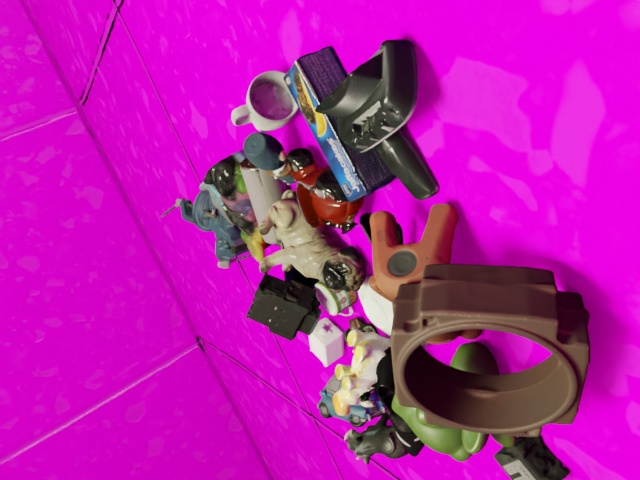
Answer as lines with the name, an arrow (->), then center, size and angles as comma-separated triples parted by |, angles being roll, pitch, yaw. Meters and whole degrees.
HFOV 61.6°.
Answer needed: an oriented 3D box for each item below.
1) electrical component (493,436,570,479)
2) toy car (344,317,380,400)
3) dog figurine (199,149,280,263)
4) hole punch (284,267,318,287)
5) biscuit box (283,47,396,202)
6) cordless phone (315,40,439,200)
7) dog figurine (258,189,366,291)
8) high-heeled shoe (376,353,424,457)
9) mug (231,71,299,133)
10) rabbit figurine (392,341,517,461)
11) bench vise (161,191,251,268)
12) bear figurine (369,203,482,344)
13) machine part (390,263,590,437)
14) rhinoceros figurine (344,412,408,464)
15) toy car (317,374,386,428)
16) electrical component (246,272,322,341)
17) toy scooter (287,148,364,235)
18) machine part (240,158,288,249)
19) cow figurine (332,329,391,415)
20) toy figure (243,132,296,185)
electrical component -> 0.294, 0.325, 0.776 | 0.075, 0.048, 0.119 | 53, 154, 18
toy car -> 0.108, 0.244, 1.044 | 0.202, 0.053, 0.089 | 58, 159, 1
dog figurine -> -0.144, -0.063, 1.130 | 0.219, 0.108, 0.191 | 56, 154, -1
hole punch -> -0.039, 0.092, 1.116 | 0.116, 0.092, 0.142 | 41, 153, 43
biscuit box -> 0.028, -0.155, 0.736 | 0.202, 0.063, 0.059 | 62, 157, -3
cordless phone -> 0.095, -0.128, 0.643 | 0.184, 0.089, 0.146 | 51, 156, -7
dog figurine -> 0.000, -0.001, 0.959 | 0.191, 0.121, 0.172 | 4, 102, 31
high-heeled shoe -> 0.141, 0.296, 0.909 | 0.086, 0.145, 0.248 | -2, 107, 25
mug -> -0.089, -0.207, 0.863 | 0.080, 0.109, 0.107 | 60, 168, 0
rabbit figurine -> 0.197, 0.226, 0.761 | 0.159, 0.121, 0.170 | -118, 37, -43
bench vise -> -0.274, -0.048, 1.350 | 0.241, 0.129, 0.223 | 18, 128, 32
bear figurine -> 0.146, 0.057, 0.716 | 0.120, 0.132, 0.195 | -7, 149, 29
machine part -> 0.183, 0.128, 0.599 | 0.202, 0.087, 0.200 | 3, 129, 17
rhinoceros figurine -> 0.126, 0.429, 1.143 | 0.073, 0.112, 0.190 | 58, 148, -1
toy car -> 0.065, 0.336, 1.173 | 0.162, 0.109, 0.102 | -1, 100, 53
electrical component -> -0.066, 0.131, 1.035 | 0.134, 0.058, 0.114 | 23, 135, -1
toy scooter -> 0.010, -0.062, 0.859 | 0.184, 0.075, 0.135 | 39, 147, 49
machine part -> -0.097, -0.080, 1.046 | 0.079, 0.079, 0.242 | 28, 142, 50
cow figurine -> 0.081, 0.245, 0.975 | 0.068, 0.098, 0.167 | -121, 43, -57
toy figure -> -0.075, -0.137, 0.924 | 0.064, 0.058, 0.154 | 40, -175, 25
